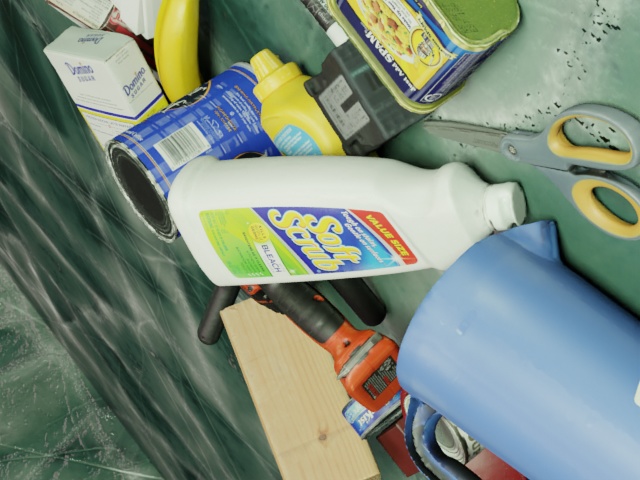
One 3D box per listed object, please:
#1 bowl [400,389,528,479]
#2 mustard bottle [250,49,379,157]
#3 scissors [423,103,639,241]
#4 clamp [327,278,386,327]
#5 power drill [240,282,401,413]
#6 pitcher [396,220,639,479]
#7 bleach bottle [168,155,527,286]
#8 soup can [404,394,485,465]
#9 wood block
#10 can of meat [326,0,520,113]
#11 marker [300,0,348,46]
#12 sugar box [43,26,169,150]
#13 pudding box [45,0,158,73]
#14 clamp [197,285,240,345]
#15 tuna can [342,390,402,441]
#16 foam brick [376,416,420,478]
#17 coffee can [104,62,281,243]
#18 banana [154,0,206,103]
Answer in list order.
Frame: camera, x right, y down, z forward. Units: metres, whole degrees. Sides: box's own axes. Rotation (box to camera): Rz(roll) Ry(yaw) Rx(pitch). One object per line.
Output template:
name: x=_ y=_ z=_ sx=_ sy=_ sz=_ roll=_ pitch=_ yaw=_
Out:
bowl: x=0.141 y=0.170 z=0.901 sx=0.162 sy=0.055 sz=0.162 roll=44 pitch=156 yaw=26
mustard bottle: x=0.006 y=-0.067 z=0.836 sx=0.191 sy=0.058 sz=0.096 roll=55 pitch=164 yaw=0
scissors: x=0.136 y=-0.042 z=0.662 sx=0.096 sy=0.016 sz=0.202 roll=60 pitch=159 yaw=-13
clamp: x=-0.006 y=0.001 z=0.927 sx=0.164 sy=0.036 sz=0.210 roll=46 pitch=176 yaw=13
power drill: x=-0.007 y=0.068 z=0.938 sx=0.188 sy=0.057 sz=0.184 roll=40 pitch=175 yaw=25
pitcher: x=0.170 y=0.117 z=0.661 sx=0.243 sy=0.144 sz=0.149 roll=38 pitch=150 yaw=30
bleach bottle: x=0.019 y=-0.021 z=0.753 sx=0.251 sy=0.068 sz=0.102 roll=-5 pitch=126 yaw=32
soup can: x=0.122 y=0.113 z=0.798 sx=0.069 sy=0.102 sz=0.068 roll=44 pitch=155 yaw=26
wood block: x=-0.020 y=0.157 z=1.070 sx=0.090 sy=0.091 sz=0.206 roll=80 pitch=169 yaw=-73
can of meat: x=0.060 y=-0.138 z=0.628 sx=0.102 sy=0.057 sz=0.084 roll=53 pitch=156 yaw=3
marker: x=-0.016 y=-0.187 z=0.762 sx=0.121 sy=0.020 sz=0.020 roll=52 pitch=158 yaw=8
sugar box: x=-0.176 y=-0.113 z=0.994 sx=0.093 sy=0.048 sz=0.176 roll=17 pitch=143 yaw=38
pudding box: x=-0.201 y=-0.210 z=1.032 sx=0.114 sy=0.039 sz=0.089 roll=32 pitch=-179 yaw=41
clamp: x=-0.080 y=0.021 z=1.120 sx=0.039 sy=0.120 sz=0.172 roll=25 pitch=129 yaw=8
tuna can: x=0.062 y=0.146 z=0.990 sx=0.034 sy=0.086 sz=0.086 roll=50 pitch=158 yaw=14
foam brick: x=0.096 y=0.188 z=1.023 sx=0.051 sy=0.053 sz=0.078 roll=52 pitch=158 yaw=9
coffee can: x=-0.100 y=-0.077 z=0.929 sx=0.103 sy=0.140 sz=0.103 roll=44 pitch=156 yaw=25
banana: x=-0.117 y=-0.162 z=0.945 sx=0.037 sy=0.069 sz=0.198 roll=34 pitch=152 yaw=15
